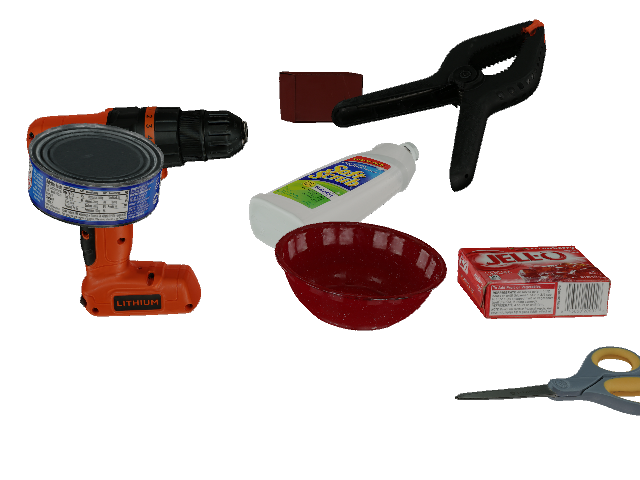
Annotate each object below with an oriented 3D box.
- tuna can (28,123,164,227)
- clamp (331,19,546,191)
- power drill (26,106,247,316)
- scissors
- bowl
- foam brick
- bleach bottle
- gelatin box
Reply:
[{"bbox_3d":[-0.146,-0.043,0.692,0.086,0.034,0.086,8,30,-5],"label":"tuna can"},{"bbox_3d":[0.136,-0.129,0.960,0.209,0.036,0.165,-33,47,-16],"label":"clamp"},{"bbox_3d":[-0.149,-0.027,0.927,0.184,0.188,0.057,-2,27,3],"label":"power drill"},{"bbox_3d":[0.210,0.118,0.925,0.201,0.016,0.096,6,28,-4],"label":"scissors"},{"bbox_3d":[0.035,0.039,1.004,0.162,0.055,0.162,5,24,-2],"label":"bowl"},{"bbox_3d":[0.000,-0.151,1.124,0.078,0.051,0.053,-3,12,-19],"label":"foam brick"},{"bbox_3d":[0.031,-0.067,1.355,0.103,0.068,0.250,26,43,34],"label":"bleach bottle"},{"bbox_3d":[0.147,0.027,0.746,0.089,0.030,0.073,-1,18,-7],"label":"gelatin box"}]
